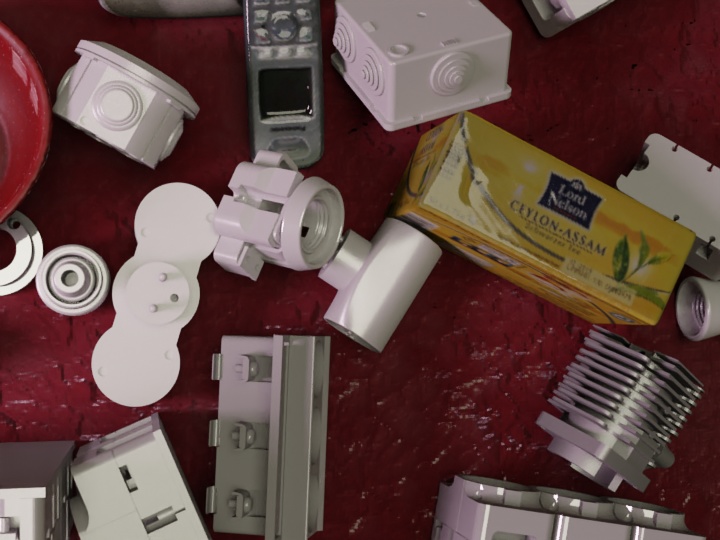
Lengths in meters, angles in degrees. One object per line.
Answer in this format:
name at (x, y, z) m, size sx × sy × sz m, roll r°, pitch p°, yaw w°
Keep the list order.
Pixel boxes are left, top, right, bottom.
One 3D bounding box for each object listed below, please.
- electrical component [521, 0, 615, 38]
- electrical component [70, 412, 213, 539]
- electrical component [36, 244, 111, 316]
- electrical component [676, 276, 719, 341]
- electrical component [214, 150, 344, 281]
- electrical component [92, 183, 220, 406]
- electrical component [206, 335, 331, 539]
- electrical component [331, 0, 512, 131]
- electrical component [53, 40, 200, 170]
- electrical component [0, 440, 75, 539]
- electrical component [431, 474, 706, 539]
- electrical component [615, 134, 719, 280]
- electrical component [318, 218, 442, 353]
electrical component at (0.131, -0.244, 0.718) m, size 0.089 × 0.062 × 0.150 m, roll -31°, pitch 94°, yaw -11°
electrical component at (-0.109, 0.185, 0.627) m, size 0.060 × 0.105 × 0.186 m, roll -23°, pitch 92°, yaw -12°
electrical component at (-0.172, 0.006, 0.643) m, size 0.043 × 0.062 × 0.043 m, roll 0°, pitch 88°, yaw -12°
electrical component at (0.253, 0.025, 0.740) m, size 0.055 × 0.045 × 0.045 m, roll -3°, pitch 88°, yaw -12°
electrical component at (-0.047, -0.031, 0.655) m, size 0.057 × 0.058 × 0.078 m, roll 13°, pitch 72°, yaw 27°
electrical component at (-0.122, 0.014, 0.647) m, size 0.052 × 0.074 × 0.138 m, roll 17°, pitch 84°, yaw -11°
electrical component at (-0.056, 0.100, 0.662) m, size 0.063 × 0.079 × 0.121 m, roll 2°, pitch 87°, yaw 11°
electrical component at (0.038, -0.139, 0.673) m, size 0.100 × 0.099 × 0.048 m, roll -18°, pitch 136°, yaw -18°
electrical component at (-0.142, -0.099, 0.646) m, size 0.080 × 0.080 × 0.051 m, roll 29°, pitch 87°, yaw -9°
electrical component at (-0.211, 0.132, 0.565) m, size 0.105 × 0.186 × 0.060 m, roll 0°, pitch 88°, yaw -11°
electrical component at (0.129, 0.173, 0.685) m, size 0.150 × 0.089 × 0.061 m, roll 11°, pitch 85°, yaw -11°
electrical component at (0.218, -0.040, 0.721) m, size 0.089 × 0.055 × 0.050 m, roll 34°, pitch 76°, yaw 15°
electrical component at (0.000, 0.000, 0.689) m, size 0.079 × 0.044 × 0.077 m, roll 34°, pitch 81°, yaw -8°
